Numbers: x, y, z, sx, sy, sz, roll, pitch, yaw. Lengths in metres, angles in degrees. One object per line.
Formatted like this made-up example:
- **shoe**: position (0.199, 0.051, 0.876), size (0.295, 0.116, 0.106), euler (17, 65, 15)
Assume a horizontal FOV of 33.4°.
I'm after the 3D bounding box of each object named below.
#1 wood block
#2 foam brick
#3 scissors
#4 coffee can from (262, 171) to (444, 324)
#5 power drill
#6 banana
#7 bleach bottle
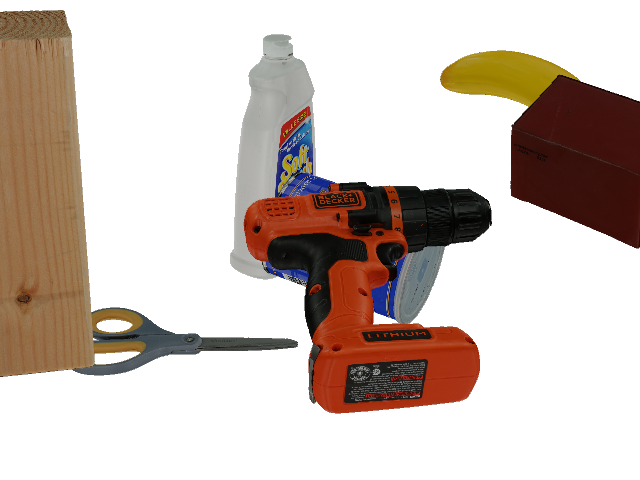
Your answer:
- **wood block**: position (-0.192, -0.029, 0.651), size (0.090, 0.206, 0.090), euler (-5, 23, -15)
- **foam brick**: position (0.145, -0.043, 0.559), size (0.078, 0.053, 0.051), euler (27, 56, 31)
- **scissors**: position (-0.130, 0.084, 0.972), size (0.201, 0.016, 0.096), euler (-8, 34, -16)
- **coffee can**: position (0.031, 0.005, 0.975), size (0.140, 0.103, 0.102), euler (19, 7, 20)
- **power drill**: position (0.048, 0.029, 0.729), size (0.184, 0.057, 0.188), euler (-6, 38, -8)
- **banana**: position (0.166, -0.108, 0.836), size (0.037, 0.070, 0.198), euler (3, 32, -43)
- **bleach bottle**: position (-0.050, -0.091, 1.137), size (0.068, 0.251, 0.102), euler (20, 32, 37)
